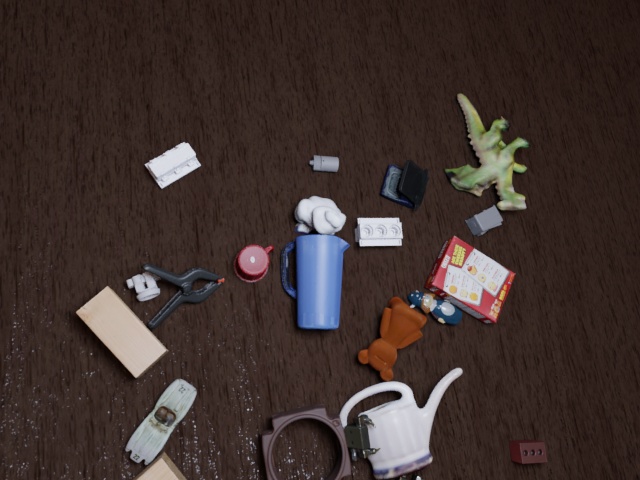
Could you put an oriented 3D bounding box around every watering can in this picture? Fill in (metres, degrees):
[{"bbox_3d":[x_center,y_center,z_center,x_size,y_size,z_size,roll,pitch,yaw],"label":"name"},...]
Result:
[{"bbox_3d":[0.222,0.464,1.298,0.347,0.103,0.226,-17,78,2],"label":"watering can"}]

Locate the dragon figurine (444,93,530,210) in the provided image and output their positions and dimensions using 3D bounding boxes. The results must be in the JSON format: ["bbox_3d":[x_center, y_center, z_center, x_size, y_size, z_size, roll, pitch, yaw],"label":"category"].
[{"bbox_3d":[0.494,-0.253,1.589,0.244,0.120,0.414,-38,73,-12],"label":"dragon figurine"}]

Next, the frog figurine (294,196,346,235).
[{"bbox_3d":[0.004,-0.070,1.384,0.137,0.157,0.124,24,71,-6],"label":"frog figurine"}]
